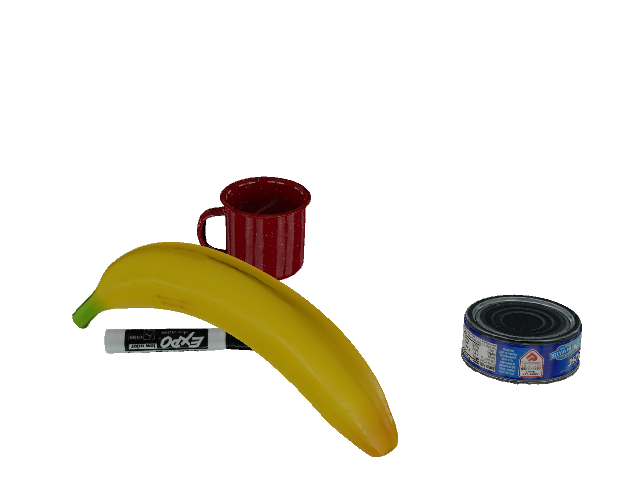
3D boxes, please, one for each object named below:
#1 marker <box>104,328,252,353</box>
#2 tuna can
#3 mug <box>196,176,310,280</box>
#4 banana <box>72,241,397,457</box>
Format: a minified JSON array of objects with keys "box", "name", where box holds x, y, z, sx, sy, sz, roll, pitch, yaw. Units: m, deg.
[{"box":[-0.105,0.076,0.823,0.121,0.020,0.020,-1,0,0],"name":"marker"},{"box":[0.146,0.070,0.776,0.086,0.034,0.086,0,20,0],"name":"tuna can"},{"box":[-0.069,-0.009,1.103,0.117,0.081,0.093,-4,29,-10],"name":"mug"},{"box":[-0.042,0.045,0.563,0.198,0.070,0.037,21,27,21],"name":"banana"}]
